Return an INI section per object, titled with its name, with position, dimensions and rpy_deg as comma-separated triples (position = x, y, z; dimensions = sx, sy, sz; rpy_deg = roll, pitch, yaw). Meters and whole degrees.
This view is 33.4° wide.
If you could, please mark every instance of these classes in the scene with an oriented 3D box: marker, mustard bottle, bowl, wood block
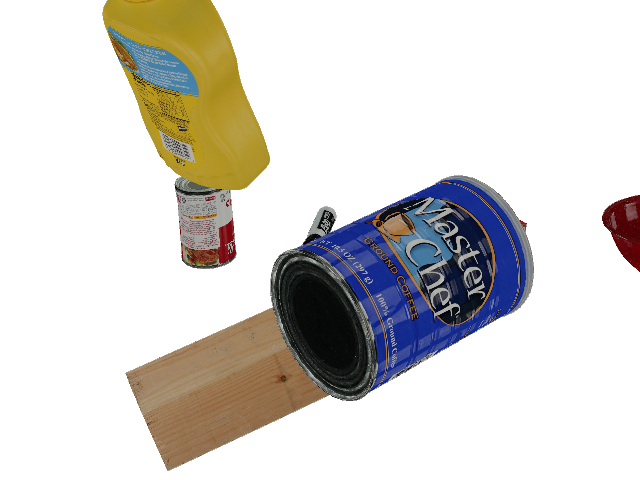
[marker]
position = -0.001, -0.008, 0.993
dimensions = 0.020, 0.020, 0.121
rpy_deg = 0, 16, 7
[mustard bottle]
position = -0.096, -0.121, 0.712
dimensions = 0.096, 0.058, 0.191
rpy_deg = 28, -28, 32
[bowl]
position = 0.373, 0.002, 1.102
dimensions = 0.162, 0.055, 0.162
rpy_deg = -3, 23, 1
[wood block]
position = -0.101, 0.161, 1.201
dimensions = 0.206, 0.091, 0.090
rpy_deg = -23, 29, -11

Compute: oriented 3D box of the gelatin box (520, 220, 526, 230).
[gelatin box]
position = 0.204, 0.007, 1.264
dimensions = 0.030, 0.089, 0.073
rpy_deg = -15, 32, -29

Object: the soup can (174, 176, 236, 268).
[soup can]
position = -0.140, -0.026, 1.297
dimensions = 0.068, 0.102, 0.068
rpy_deg = -2, 27, 1

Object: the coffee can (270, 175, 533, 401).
[coffee can]
position = 0.053, 0.028, 0.694
dimensions = 0.140, 0.103, 0.103
rpy_deg = -25, 13, -31
